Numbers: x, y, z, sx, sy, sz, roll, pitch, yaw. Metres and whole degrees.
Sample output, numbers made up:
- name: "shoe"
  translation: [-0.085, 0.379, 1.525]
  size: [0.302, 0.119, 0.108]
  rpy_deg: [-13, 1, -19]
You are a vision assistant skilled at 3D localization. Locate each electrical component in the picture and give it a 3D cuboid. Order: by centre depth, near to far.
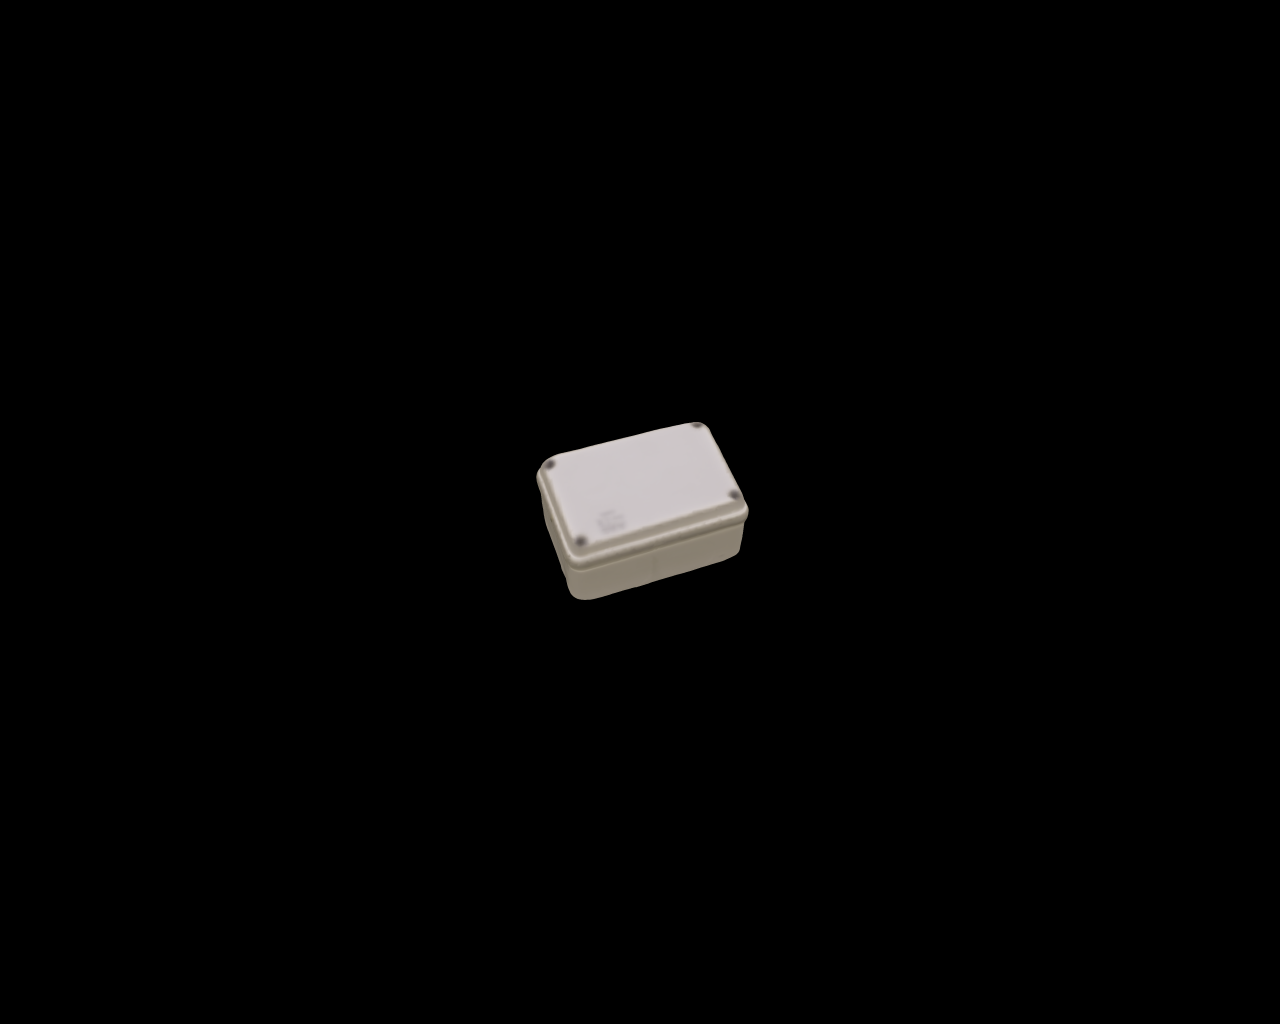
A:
- name: "electrical component"
  translation: [0.001, -0.003, 0.650]
  size: [0.113, 0.078, 0.057]
  rpy_deg: [-15, -35, -11]
